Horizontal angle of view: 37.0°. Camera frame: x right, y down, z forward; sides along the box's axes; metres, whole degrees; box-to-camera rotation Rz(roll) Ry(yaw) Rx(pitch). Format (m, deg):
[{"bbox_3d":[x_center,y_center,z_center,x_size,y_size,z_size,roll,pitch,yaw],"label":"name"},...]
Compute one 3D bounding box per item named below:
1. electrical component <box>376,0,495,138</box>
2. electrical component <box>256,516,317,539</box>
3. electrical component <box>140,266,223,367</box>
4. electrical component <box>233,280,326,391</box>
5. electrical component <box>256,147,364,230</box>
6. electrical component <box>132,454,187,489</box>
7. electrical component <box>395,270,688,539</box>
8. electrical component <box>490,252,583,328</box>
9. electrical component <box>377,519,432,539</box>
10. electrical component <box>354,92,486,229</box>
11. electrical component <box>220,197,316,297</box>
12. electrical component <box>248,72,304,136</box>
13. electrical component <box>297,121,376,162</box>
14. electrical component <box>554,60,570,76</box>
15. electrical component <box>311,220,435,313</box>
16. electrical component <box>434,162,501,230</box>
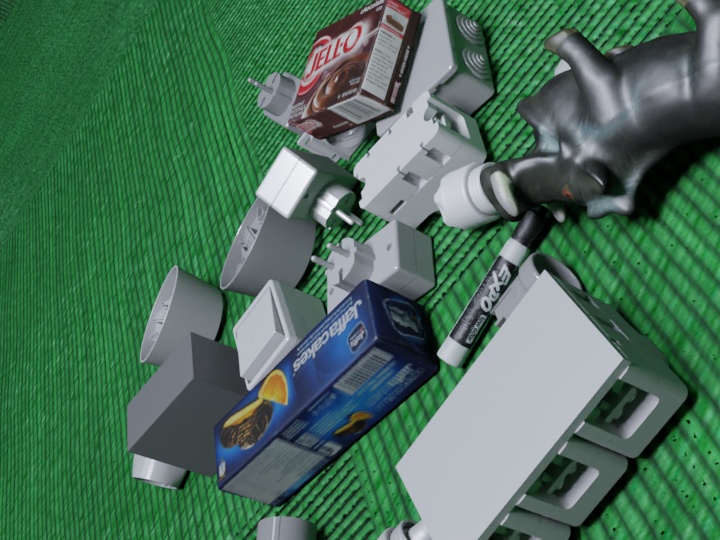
[{"bbox_3d":[0.056,-0.150,0.844,0.100,0.048,0.099,-40,39,36],"label":"electrical component"},{"bbox_3d":[-0.054,0.220,0.758,0.043,0.043,0.081,-32,44,43],"label":"electrical component"},{"bbox_3d":[-0.179,0.049,1.047,0.099,0.064,0.099,-36,42,40],"label":"electrical component"},{"bbox_3d":[-0.064,0.055,0.872,0.061,0.061,0.096,-52,33,21],"label":"electrical component"},{"bbox_3d":[-0.030,-0.059,0.897,0.076,0.083,0.047,38,104,19],"label":"electrical component"},{"bbox_3d":[-0.188,0.161,1.003,0.079,0.043,0.077,-12,59,53],"label":"electrical component"},{"bbox_3d":[0.099,0.091,0.597,0.150,0.062,0.089,-55,32,16],"label":"electrical component"},{"bbox_3d":[0.107,0.019,0.659,0.046,0.040,0.040,-54,32,30],"label":"electrical component"},{"bbox_3d":[0.031,0.174,0.660,0.062,0.043,0.043,-53,33,18],"label":"electrical component"},{"bbox_3d":[0.047,-0.078,0.801,0.089,0.056,0.050,-45,37,31],"label":"electrical component"},{"bbox_3d":[-0.085,-0.022,0.952,0.099,0.064,0.099,-37,42,43],"label":"electrical component"},{"bbox_3d":[-0.071,-0.162,1.019,0.047,0.077,0.066,-62,31,6],"label":"electrical component"},{"bbox_3d":[-0.017,-0.139,0.956,0.081,0.042,0.063,-46,33,27],"label":"electrical component"},{"bbox_3d":[0.138,-0.110,0.702,0.046,0.040,0.040,-59,31,21],"label":"electrical component"},{"bbox_3d":[0.000,0.000,0.798,0.083,0.076,0.047,-38,40,38],"label":"electrical component"},{"bbox_3d":[0.085,-0.054,0.738,0.062,0.043,0.043,-21,52,47],"label":"electrical component"}]
